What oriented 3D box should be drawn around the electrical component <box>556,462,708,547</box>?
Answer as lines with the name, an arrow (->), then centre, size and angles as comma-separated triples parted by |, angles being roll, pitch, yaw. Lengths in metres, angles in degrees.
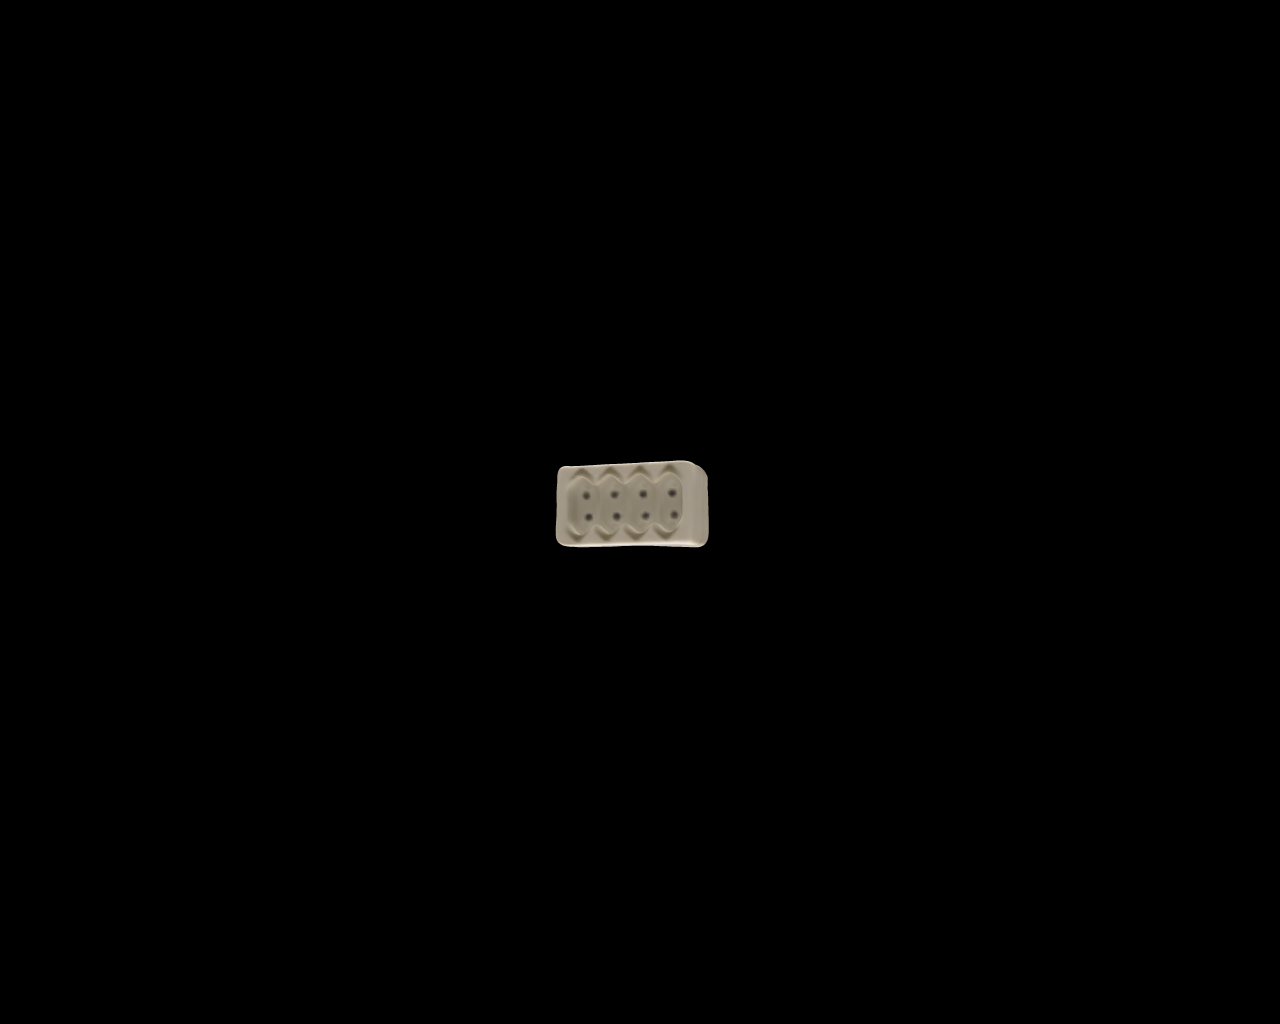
electrical component -> 0.001, -0.003, 0.650 | 0.083, 0.047, 0.076 | -1, -3, 15
